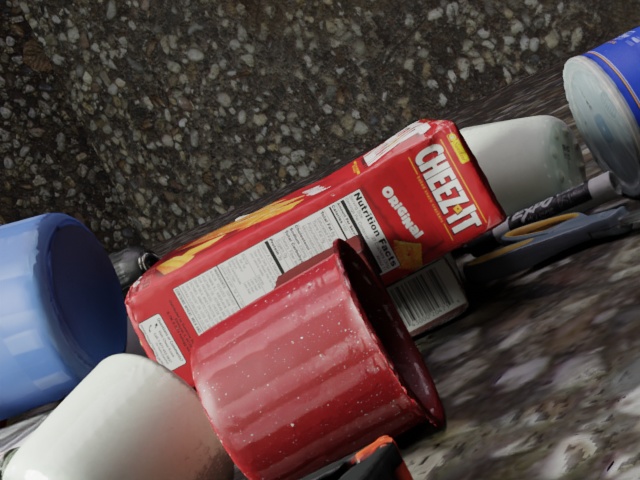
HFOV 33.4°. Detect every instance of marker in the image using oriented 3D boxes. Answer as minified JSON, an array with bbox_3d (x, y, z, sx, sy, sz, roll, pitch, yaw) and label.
[{"bbox_3d":[0.150,-0.015,0.738,0.121,0.020,0.020,-26,6,34],"label":"marker"}]

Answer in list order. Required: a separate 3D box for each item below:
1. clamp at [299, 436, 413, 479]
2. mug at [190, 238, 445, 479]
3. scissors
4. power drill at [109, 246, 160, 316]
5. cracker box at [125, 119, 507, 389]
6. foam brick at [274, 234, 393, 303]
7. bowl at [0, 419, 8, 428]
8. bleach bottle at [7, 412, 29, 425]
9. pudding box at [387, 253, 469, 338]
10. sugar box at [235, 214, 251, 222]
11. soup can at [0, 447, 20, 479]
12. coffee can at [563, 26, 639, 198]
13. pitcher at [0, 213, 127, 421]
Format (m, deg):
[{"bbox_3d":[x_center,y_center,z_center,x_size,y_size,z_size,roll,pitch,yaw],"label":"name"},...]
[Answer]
[{"bbox_3d":[-0.030,0.115,0.341,0.171,0.039,0.120,-29,8,-23],"label":"clamp"},{"bbox_3d":[0.001,0.063,0.480,0.081,0.093,0.117,-30,-25,9],"label":"mug"},{"bbox_3d":[0.156,-0.002,0.635,0.096,0.016,0.202,-27,5,-20],"label":"scissors"},{"bbox_3d":[-0.155,0.038,0.935,0.185,0.057,0.187,-24,-7,38],"label":"power drill"},{"bbox_3d":[-0.004,0.001,0.663,0.214,0.072,0.164,-29,6,5],"label":"cracker box"},{"bbox_3d":[0.015,0.045,0.556,0.051,0.078,0.053,-25,6,4],"label":"foam brick"},{"bbox_3d":[-0.273,0.125,0.796,0.055,0.162,0.162,21,-24,-32],"label":"bowl"},{"bbox_3d":[-0.131,0.089,0.876,0.250,0.068,0.103,-28,3,-39],"label":"bleach bottle"},{"bbox_3d":[0.035,0.043,0.666,0.113,0.039,0.090,-26,7,8],"label":"pudding box"},{"bbox_3d":[0.031,-0.010,0.829,0.176,0.048,0.093,-4,-2,-20],"label":"sugar box"},{"bbox_3d":[-0.178,0.151,0.524,0.102,0.068,0.068,-25,6,10],"label":"soup can"},{"bbox_3d":[0.248,-0.104,0.704,0.140,0.103,0.103,-27,6,0],"label":"coffee can"},{"bbox_3d":[-0.248,0.075,0.656,0.243,0.149,0.145,-17,-5,14],"label":"pitcher"}]
